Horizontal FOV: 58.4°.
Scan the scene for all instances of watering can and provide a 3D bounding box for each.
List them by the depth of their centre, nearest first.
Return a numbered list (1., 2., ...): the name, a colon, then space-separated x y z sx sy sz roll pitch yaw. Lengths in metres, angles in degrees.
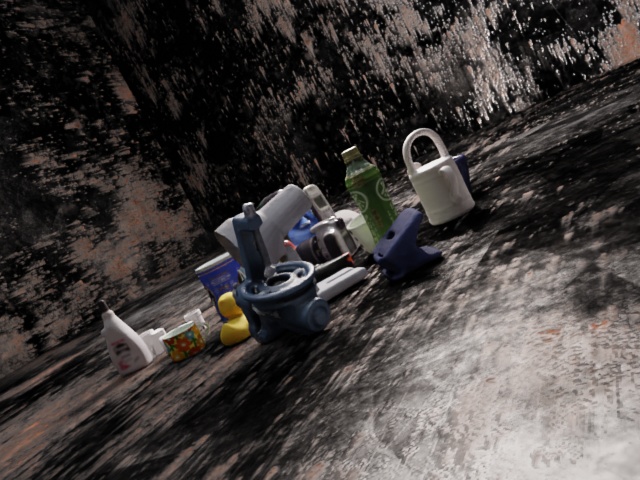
1. watering can: 0.233 -0.137 1.196 0.101 0.194 0.172 -31 8 -31

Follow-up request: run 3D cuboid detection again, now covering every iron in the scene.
1. iron: -0.032 -0.047 1.735 0.119 0.141 0.257 -31 8 -27

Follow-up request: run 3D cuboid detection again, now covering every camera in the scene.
1. camera: 0.013 0.005 1.362 0.136 0.101 0.143 -24 8 24

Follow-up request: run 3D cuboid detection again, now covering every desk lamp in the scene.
1. desk lamp: -0.056 0.022 1.027 0.203 0.213 0.117 -29 8 -19

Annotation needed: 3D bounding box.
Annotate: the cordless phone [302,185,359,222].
1. cordless phone: 0.037 -0.073 1.491 0.094 0.185 0.148 -20 10 41

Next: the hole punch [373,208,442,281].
1. hole punch: 0.133 0.006 0.945 0.101 0.091 0.108 -27 7 -5

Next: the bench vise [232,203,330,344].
1. bench vise: -0.100 0.058 0.899 0.206 0.220 0.122 -22 9 36

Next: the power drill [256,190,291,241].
1. power drill: -0.107 -0.028 1.601 0.076 0.208 0.229 -31 8 -30

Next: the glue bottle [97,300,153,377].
1. glue bottle: -0.437 0.208 1.245 0.078 0.173 0.037 -26 7 6

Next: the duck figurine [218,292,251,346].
1. duck figurine: -0.161 0.141 1.068 0.077 0.086 0.105 -24 8 19

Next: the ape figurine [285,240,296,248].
1. ape figurine: -0.072 0.044 1.425 0.076 0.092 0.077 -28 7 -8

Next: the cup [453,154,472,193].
1. cup: 0.299 -0.132 1.327 0.118 0.095 0.091 -27 7 -4
